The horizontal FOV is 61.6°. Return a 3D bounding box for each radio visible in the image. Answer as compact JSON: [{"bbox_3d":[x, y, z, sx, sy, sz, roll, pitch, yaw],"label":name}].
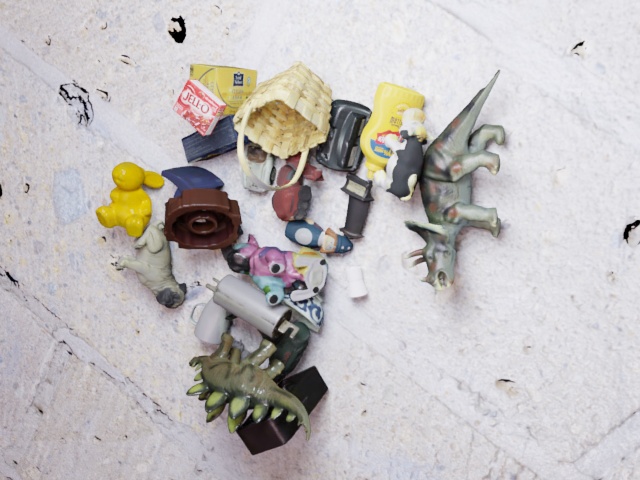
[{"bbox_3d":[-0.085,0.393,1.251,0.131,0.229,0.073,-31,91,30],"label":"radio"}]

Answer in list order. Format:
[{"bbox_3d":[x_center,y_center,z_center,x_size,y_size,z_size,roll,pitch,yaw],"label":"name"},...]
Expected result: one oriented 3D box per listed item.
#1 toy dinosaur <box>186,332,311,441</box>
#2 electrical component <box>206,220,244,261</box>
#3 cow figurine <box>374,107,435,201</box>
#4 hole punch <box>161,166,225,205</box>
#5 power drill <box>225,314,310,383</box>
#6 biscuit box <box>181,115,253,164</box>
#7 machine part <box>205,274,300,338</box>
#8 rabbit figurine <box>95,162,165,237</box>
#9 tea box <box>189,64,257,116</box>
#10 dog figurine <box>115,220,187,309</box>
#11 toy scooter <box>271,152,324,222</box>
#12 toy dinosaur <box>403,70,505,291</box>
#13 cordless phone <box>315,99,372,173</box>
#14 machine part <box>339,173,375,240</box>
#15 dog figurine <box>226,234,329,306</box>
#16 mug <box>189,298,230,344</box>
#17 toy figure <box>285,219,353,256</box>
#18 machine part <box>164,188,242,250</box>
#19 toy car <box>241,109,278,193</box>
[{"bbox_3d":[-0.165,0.320,1.184,0.472,0.198,0.105,0,132,43],"label":"toy dinosaur"},{"bbox_3d":[-0.227,-0.015,1.295,0.075,0.048,0.119,-21,96,26],"label":"electrical component"},{"bbox_3d":[0.168,-0.163,1.026,0.068,0.098,0.167,5,117,-23],"label":"cow figurine"},{"bbox_3d":[-0.295,-0.126,1.251,0.116,0.142,0.092,2,101,33],"label":"hole punch"},{"bbox_3d":[-0.133,0.235,1.299,0.207,0.086,0.232,50,134,11],"label":"power drill"},{"bbox_3d":[-0.226,-0.223,1.196,0.203,0.059,0.062,-9,98,45],"label":"biscuit box"},{"bbox_3d":[-0.151,0.147,1.202,0.243,0.079,0.079,26,112,19],"label":"machine part"},{"bbox_3d":[-0.450,-0.116,1.298,0.122,0.162,0.173,21,133,17],"label":"rabbit figurine"},{"bbox_3d":[-0.203,-0.317,1.136,0.068,0.169,0.098,15,111,19],"label":"tea box"},{"bbox_3d":[-0.398,0.065,1.375,0.190,0.121,0.172,38,98,-20],"label":"dog figurine"},{"bbox_3d":[-0.043,-0.117,1.155,0.135,0.075,0.183,30,114,51],"label":"toy scooter"},{"bbox_3d":[0.255,-0.112,1.045,0.192,0.131,0.404,3,99,21],"label":"toy dinosaur"},{"bbox_3d":[0.011,-0.233,1.136,0.184,0.089,0.146,26,113,26],"label":"cordless phone"},{"bbox_3d":[0.076,-0.071,1.155,0.084,0.039,0.138,24,118,38],"label":"machine part"},{"bbox_3d":[-0.104,0.053,1.226,0.219,0.191,0.108,35,128,57],"label":"dog figurine"},{"bbox_3d":[-0.273,0.192,1.358,0.110,0.081,0.107,26,102,18],"label":"mug"},{"bbox_3d":[-0.002,-0.003,1.205,0.155,0.058,0.064,18,136,15],"label":"toy figure"},{"bbox_3d":[-0.259,-0.044,1.186,0.179,0.179,0.056,-31,52,26],"label":"machine part"},{"bbox_3d":[-0.133,-0.206,1.201,0.074,0.056,0.201,14,109,18],"label":"toy car"}]
